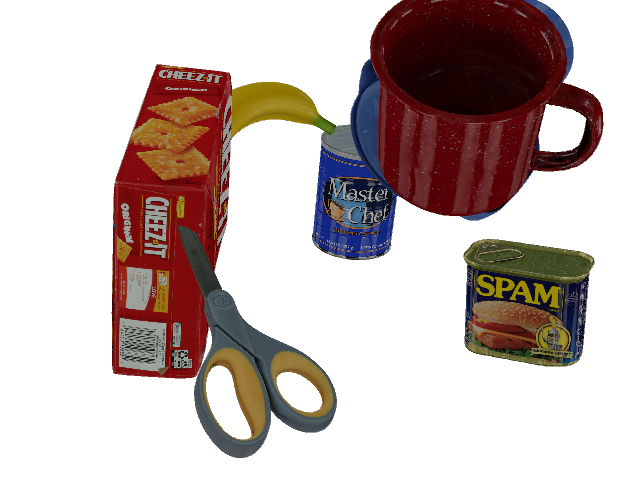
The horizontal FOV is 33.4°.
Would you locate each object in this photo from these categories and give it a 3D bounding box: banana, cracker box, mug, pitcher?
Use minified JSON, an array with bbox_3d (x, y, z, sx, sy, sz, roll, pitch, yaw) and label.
[{"bbox_3d":[-0.061,-0.122,1.030,0.070,0.037,0.197,42,35,23],"label":"banana"},{"bbox_3d":[-0.111,-0.021,0.831,0.072,0.164,0.213,5,30,-2],"label":"cracker box"},{"bbox_3d":[0.082,-0.064,0.534,0.117,0.093,0.081,12,-35,10],"label":"mug"},{"bbox_3d":[0.156,-0.139,1.059,0.145,0.149,0.242,23,45,31],"label":"pitcher"}]

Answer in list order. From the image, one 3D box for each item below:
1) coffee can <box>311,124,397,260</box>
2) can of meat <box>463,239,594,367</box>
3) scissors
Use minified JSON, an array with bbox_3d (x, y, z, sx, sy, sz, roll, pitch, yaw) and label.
[{"bbox_3d":[0.046,-0.061,1.330,0.103,0.140,0.103,4,27,-2],"label":"coffee can"},{"bbox_3d":[0.169,0.052,0.878,0.102,0.084,0.057,9,24,24],"label":"can of meat"},{"bbox_3d":[-0.045,0.050,0.679,0.096,0.202,0.016,7,-46,-18],"label":"scissors"}]
